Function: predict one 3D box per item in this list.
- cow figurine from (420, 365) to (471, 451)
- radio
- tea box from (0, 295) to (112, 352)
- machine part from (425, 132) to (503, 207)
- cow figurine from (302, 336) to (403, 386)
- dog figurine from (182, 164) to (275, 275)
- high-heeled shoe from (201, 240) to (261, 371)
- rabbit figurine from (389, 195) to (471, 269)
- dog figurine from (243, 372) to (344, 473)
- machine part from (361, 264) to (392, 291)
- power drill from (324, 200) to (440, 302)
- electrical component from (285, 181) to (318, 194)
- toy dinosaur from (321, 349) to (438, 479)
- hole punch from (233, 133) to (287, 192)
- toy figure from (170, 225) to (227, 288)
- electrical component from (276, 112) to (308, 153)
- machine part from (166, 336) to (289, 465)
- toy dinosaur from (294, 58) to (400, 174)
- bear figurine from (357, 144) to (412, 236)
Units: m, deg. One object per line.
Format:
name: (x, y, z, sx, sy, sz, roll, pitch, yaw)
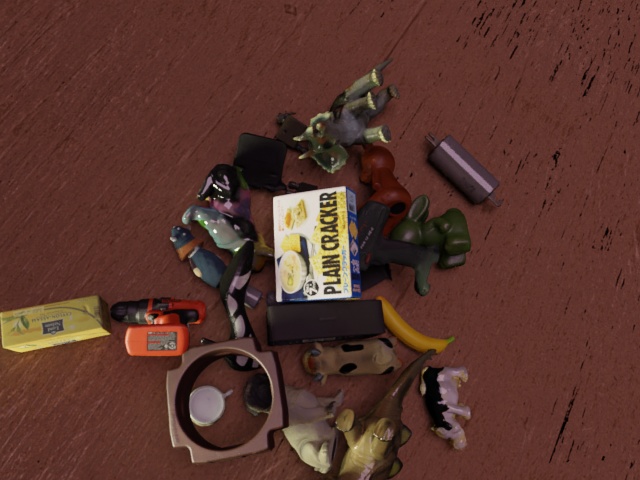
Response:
cow figurine: (0.258, 0.347, 1.115, 0.098, 0.068, 0.167, 4, 69, -5)
radio: (0.004, 0.168, 1.085, 0.230, 0.131, 0.073, -1, 74, -12)
tea box: (-0.490, 0.157, 1.007, 0.170, 0.098, 0.068, -11, 76, -13)
machine part: (0.342, -0.167, 1.284, 0.243, 0.079, 0.079, 46, 70, 4)
cow figurine: (0.057, 0.239, 1.071, 0.195, 0.127, 0.085, -8, 80, 17)
dog figurine: (-0.160, -0.034, 1.124, 0.219, 0.108, 0.191, 31, 88, -6)
high-heeled shoe: (-0.137, 0.136, 1.070, 0.145, 0.086, 0.248, 25, 86, -24)
rabbit figurine: (0.239, -0.020, 1.202, 0.170, 0.121, 0.159, -4, 70, 3)
dog figurine: (-0.060, 0.356, 1.047, 0.191, 0.121, 0.172, 5, 82, 13)
machine part: (0.092, 0.080, 1.169, 0.139, 0.039, 0.084, -16, 107, -22)
power drill: (0.129, 0.049, 1.110, 0.207, 0.086, 0.232, 20, 87, -1)
electrical component: (-0.030, -0.104, 1.205, 0.094, 0.021, 0.063, 15, 39, 2)
toy dinosaur: (0.100, 0.382, 1.004, 0.105, 0.198, 0.471, 24, 69, 32)
hole punch: (-0.135, -0.175, 1.196, 0.142, 0.092, 0.115, 13, 102, -10)
toy figure: (-0.254, 0.034, 1.113, 0.154, 0.064, 0.058, 43, 107, 8)
electrical component: (-0.059, -0.254, 1.250, 0.102, 0.045, 0.078, 26, 98, 0)
machine part: (-0.163, 0.285, 0.963, 0.201, 0.087, 0.201, -11, 70, 0)
toy dinosaur: (0.070, -0.288, 1.231, 0.131, 0.192, 0.405, 59, 32, -25)
bear figurine: (0.126, -0.126, 1.220, 0.120, 0.132, 0.196, 26, 31, -44)
